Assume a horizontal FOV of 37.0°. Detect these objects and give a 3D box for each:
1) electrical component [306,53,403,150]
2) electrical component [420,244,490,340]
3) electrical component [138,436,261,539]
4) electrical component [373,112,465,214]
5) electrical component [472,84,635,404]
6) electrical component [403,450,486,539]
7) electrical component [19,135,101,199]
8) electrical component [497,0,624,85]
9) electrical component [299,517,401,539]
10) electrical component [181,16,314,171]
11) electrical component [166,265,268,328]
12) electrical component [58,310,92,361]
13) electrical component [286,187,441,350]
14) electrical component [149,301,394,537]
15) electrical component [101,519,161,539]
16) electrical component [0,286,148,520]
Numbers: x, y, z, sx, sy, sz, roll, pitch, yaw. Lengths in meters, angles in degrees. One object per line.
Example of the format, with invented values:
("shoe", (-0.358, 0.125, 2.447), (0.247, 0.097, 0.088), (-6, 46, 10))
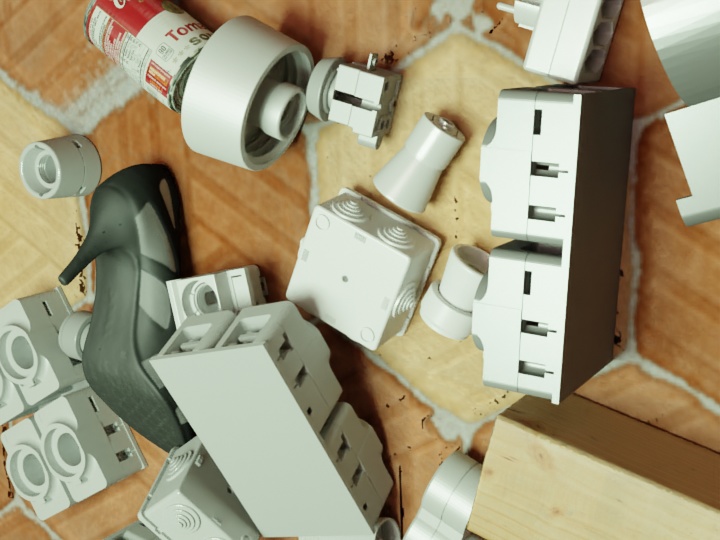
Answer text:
("electrical component", (-0.005, -0.127, 0.781), (0.055, 0.048, 0.066), (19, 110, 18))
("electrical component", (0.073, 0.016, 0.764), (0.045, 0.045, 0.055), (38, 117, 19))
("electrical component", (-0.121, 0.190, 0.878), (0.048, 0.099, 0.099), (-37, 106, 26))
("electrical component", (0.045, -0.079, 0.764), (0.044, 0.044, 0.065), (41, 113, 17))
("electrical component", (0.124, -0.023, 0.690), (0.060, 0.105, 0.186), (9, 105, 29))
("electrical component", (0.074, 0.210, 0.801), (0.074, 0.052, 0.138), (31, 114, 22))
("electrical component", (-0.263, -0.089, 0.940), (0.055, 0.047, 0.055), (7, 104, 29))
("electrical component", (0.124, -0.170, 0.693), (0.076, 0.047, 0.083), (23, 112, 25))
("electrical component", (-0.013, 0.217, 0.859), (0.081, 0.043, 0.043), (-4, 98, 31))
("electrical component", (-0.074, -0.124, 0.788), (0.060, 0.108, 0.108), (26, 112, 18))
("electrical component", (-0.111, 0.021, 0.864), (0.081, 0.064, 0.042), (-8, 97, 32))
("electrical component", (-0.233, 0.062, 0.956), (0.055, 0.045, 0.045), (13, 107, 28))
("electrical component", (0.000, 0.000, 0.796), (0.100, 0.048, 0.099), (30, 120, 18))
("electrical component", (-0.061, 0.115, 0.819), (0.105, 0.060, 0.186), (-10, 121, 32))
("electrical component", (-0.183, 0.273, 0.888), (0.060, 0.186, 0.105), (17, 109, 27))
("electrical component", (-0.290, 0.125, 0.994), (0.105, 0.060, 0.186), (-30, 84, 32))
